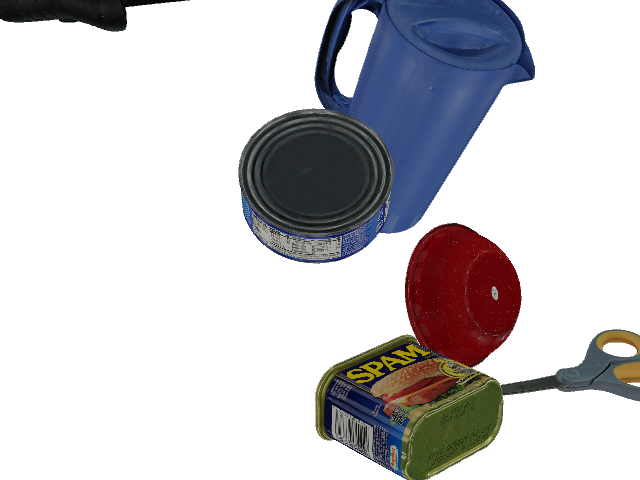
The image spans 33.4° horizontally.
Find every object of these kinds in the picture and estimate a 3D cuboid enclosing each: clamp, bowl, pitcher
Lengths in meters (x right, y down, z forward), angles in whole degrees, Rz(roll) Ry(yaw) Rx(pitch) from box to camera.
[{"bbox_3d":[-0.178,-0.188,0.813,0.172,0.039,0.120,13,24,30],"label":"clamp"},{"bbox_3d":[0.167,0.059,1.153,0.161,0.162,0.055,0,-6,-40],"label":"bowl"},{"bbox_3d":[0.078,-0.125,1.013,0.144,0.149,0.243,-12,-34,-29],"label":"pitcher"}]

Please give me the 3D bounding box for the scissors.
[{"bbox_3d":[0.205,0.103,0.881,0.201,0.016,0.096,3,30,-9],"label":"scissors"}]

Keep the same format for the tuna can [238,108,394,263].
[{"bbox_3d":[-0.002,-0.030,0.599,0.086,0.086,0.034,0,-32,0],"label":"tuna can"}]

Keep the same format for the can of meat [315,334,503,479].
[{"bbox_3d":[0.061,0.113,0.721,0.101,0.057,0.084,-18,27,-39],"label":"can of meat"}]
